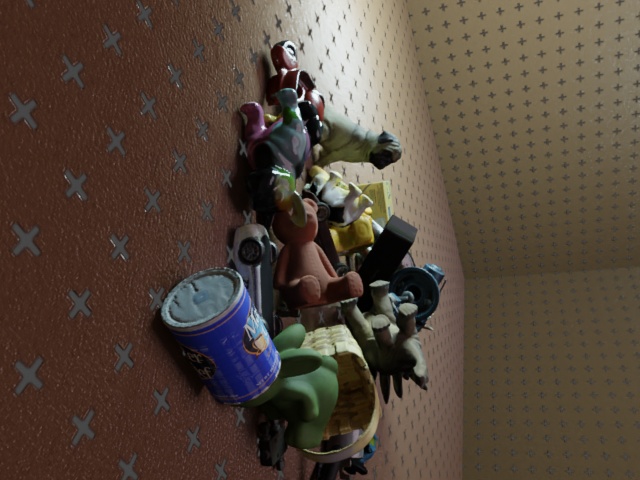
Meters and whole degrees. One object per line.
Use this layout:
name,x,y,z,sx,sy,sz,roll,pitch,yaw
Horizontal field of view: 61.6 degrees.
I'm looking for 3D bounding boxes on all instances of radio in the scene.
radio,0.133,0.058,1.218,0.229,0.073,0.131,-59,176,24

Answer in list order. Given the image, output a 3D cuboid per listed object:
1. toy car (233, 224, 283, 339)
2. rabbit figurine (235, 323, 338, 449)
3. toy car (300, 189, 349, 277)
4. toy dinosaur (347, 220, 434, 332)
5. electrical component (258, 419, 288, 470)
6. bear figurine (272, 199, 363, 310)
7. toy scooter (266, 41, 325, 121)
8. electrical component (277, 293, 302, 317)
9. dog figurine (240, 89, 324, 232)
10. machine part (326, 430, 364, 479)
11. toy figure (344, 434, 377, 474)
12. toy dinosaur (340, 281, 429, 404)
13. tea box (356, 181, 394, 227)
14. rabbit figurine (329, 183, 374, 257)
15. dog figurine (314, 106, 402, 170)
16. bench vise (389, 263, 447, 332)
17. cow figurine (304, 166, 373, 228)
toy car,-0.096,0.076,0.813,0.073,0.056,0.201,11,76,-74
rabbit figurine,-0.053,0.207,0.762,0.170,0.159,0.121,25,15,-40
toy car,-0.002,-0.003,1.045,0.089,0.053,0.201,37,-29,56
toy dinosaur,0.180,0.086,1.343,0.131,0.192,0.404,-59,140,-61
electrical component,-0.074,0.322,0.842,0.063,0.021,0.094,-21,105,-68
bear figurine,-0.019,0.012,0.886,0.120,0.132,0.196,1,76,-31
toy scooter,-0.051,-0.265,1.002,0.135,0.075,0.183,-77,149,-41
electrical component,-0.050,0.089,0.951,0.078,0.045,0.102,108,-13,-69
dog figurine,-0.059,-0.118,0.881,0.191,0.109,0.219,14,70,-66
machine part,0.051,0.351,1.087,0.079,0.079,0.243,42,46,-60
toy figure,0.084,0.403,1.154,0.180,0.082,0.089,-72,150,-43
toy dinosaur,0.107,0.186,1.013,0.472,0.105,0.198,-140,-144,-75
tea box,0.141,-0.066,1.416,0.068,0.098,0.169,-16,101,-68
rabbit figurine,0.058,-0.058,1.178,0.162,0.122,0.173,-4,69,-62
dog figurine,0.068,-0.227,1.139,0.172,0.191,0.121,60,31,-44
bench vise,0.180,0.147,1.184,0.129,0.223,0.240,48,18,24
cow figurine,0.019,-0.086,1.089,0.098,0.168,0.068,-52,135,-1
